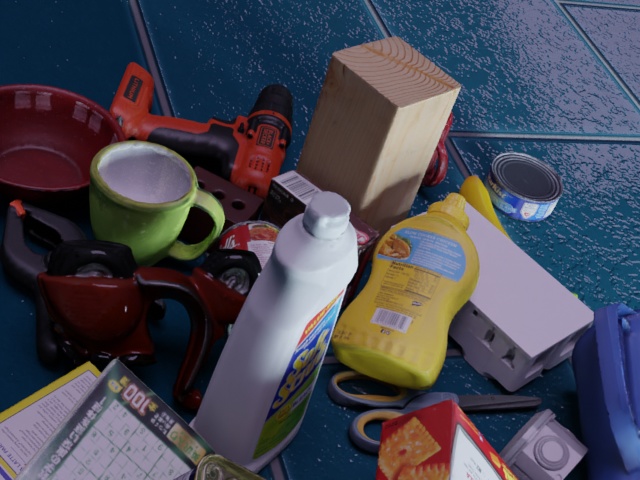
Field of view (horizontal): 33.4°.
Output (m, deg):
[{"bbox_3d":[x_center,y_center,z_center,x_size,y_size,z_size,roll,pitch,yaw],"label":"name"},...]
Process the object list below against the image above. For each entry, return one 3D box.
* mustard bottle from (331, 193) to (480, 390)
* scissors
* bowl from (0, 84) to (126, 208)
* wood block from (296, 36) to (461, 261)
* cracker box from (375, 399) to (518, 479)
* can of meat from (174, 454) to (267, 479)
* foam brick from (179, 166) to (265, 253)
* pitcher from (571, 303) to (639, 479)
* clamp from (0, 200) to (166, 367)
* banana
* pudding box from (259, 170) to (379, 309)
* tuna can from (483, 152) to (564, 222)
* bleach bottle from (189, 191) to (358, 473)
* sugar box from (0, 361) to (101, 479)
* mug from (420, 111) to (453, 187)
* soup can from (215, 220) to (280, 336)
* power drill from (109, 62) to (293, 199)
[{"bbox_3d":[0.089,0.035,0.955,0.096,0.058,0.191,16,60,22],"label":"mustard bottle"},{"bbox_3d":[0.105,0.156,0.929,0.201,0.016,0.096,12,38,-7],"label":"scissors"},{"bbox_3d":[-0.268,-0.081,1.017,0.162,0.055,0.162,11,41,-10],"label":"bowl"},{"bbox_3d":[0.044,-0.078,1.021,0.090,0.206,0.091,-23,55,-39],"label":"wood block"},{"bbox_3d":[0.099,0.244,0.731,0.164,0.072,0.213,50,31,-27],"label":"cracker box"},{"bbox_3d":[-0.071,0.200,0.735,0.102,0.084,0.057,34,42,-27],"label":"can of meat"},{"bbox_3d":[-0.102,-0.025,1.024,0.078,0.051,0.053,26,41,8],"label":"foam brick"},{"bbox_3d":[0.277,0.178,0.884,0.149,0.145,0.242,15,43,-5],"label":"pitcher"},{"bbox_3d":[-0.229,0.035,0.920,0.172,0.039,0.120,38,40,20],"label":"clamp"},{"bbox_3d":[0.189,0.001,1.126,0.069,0.037,0.198,7,40,-43],"label":"banana"},{"bbox_3d":[-0.007,0.001,1.003,0.114,0.090,0.039,40,42,24],"label":"pudding box"},{"bbox_3d":[0.229,-0.060,1.207,0.086,0.034,0.086,11,41,-10],"label":"tuna can"},{"bbox_3d":[-0.030,0.070,0.792,0.068,0.251,0.102,37,43,19],"label":"bleach bottle"},{"bbox_3d":[-0.209,0.169,0.771,0.093,0.048,0.175,43,48,18],"label":"sugar box"},{"bbox_3d":[0.102,-0.109,1.174,0.093,0.082,0.117,-9,48,-30],"label":"mug"},{"bbox_3d":[-0.056,0.041,0.956,0.068,0.069,0.102,5,43,-17],"label":"soup can"},{"bbox_3d":[-0.122,-0.126,1.124,0.187,0.057,0.184,15,40,-5],"label":"power drill"}]
